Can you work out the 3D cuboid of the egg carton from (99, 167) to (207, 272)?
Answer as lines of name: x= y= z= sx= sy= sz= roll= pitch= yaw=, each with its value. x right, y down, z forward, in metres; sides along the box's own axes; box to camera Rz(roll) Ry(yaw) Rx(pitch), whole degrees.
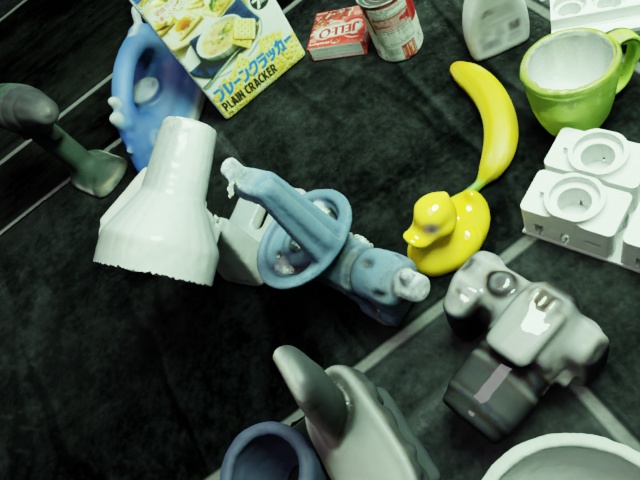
egg carton: x=-0.227 y=-0.031 z=0.781 sx=0.107 sy=0.070 sz=0.150 roll=29 pitch=78 yaw=34

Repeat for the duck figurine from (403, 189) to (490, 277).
duck figurine: x=0.129 y=-0.020 z=0.601 sx=0.104 sy=0.086 sz=0.077 roll=-44 pitch=54 yaw=-3

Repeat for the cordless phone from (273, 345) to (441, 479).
cordless phone: x=0.020 y=0.168 z=0.483 sx=0.094 sy=0.186 sz=0.147 roll=-40 pitch=54 yaw=0

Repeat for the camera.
camera: x=0.159 y=0.097 z=0.511 sx=0.137 sy=0.101 sz=0.142 roll=-49 pitch=54 yaw=-7

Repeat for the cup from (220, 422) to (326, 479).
cup: x=-0.027 y=0.233 z=0.524 sx=0.091 sy=0.095 sz=0.117 roll=-34 pitch=54 yaw=4

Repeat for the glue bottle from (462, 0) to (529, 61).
glue bottle: x=0.198 y=-0.291 z=0.668 sx=0.078 sy=0.174 sz=0.037 roll=-21 pitch=56 yaw=13

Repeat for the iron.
iron: x=-0.261 y=-0.216 z=0.857 sx=0.118 sy=0.142 sz=0.258 roll=-6 pitch=60 yaw=22

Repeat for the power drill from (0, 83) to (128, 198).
power drill: x=-0.387 y=-0.151 z=0.837 sx=0.228 sy=0.209 sz=0.076 roll=20 pitch=72 yaw=32

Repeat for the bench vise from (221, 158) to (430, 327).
bench vise: x=0.008 y=-0.009 z=0.567 sx=0.206 sy=0.220 sz=0.121 roll=3 pitch=64 yaw=26

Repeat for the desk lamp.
desk lamp: x=-0.128 y=-0.023 z=0.642 sx=0.117 sy=0.214 sz=0.203 roll=8 pitch=66 yaw=28

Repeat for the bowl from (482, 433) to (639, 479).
bowl: x=0.199 y=0.237 z=0.430 sx=0.167 sy=0.075 sz=0.167 roll=-11 pitch=59 yaw=19
